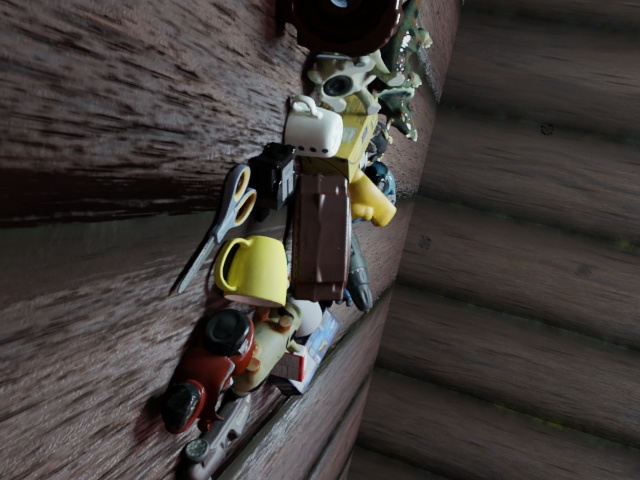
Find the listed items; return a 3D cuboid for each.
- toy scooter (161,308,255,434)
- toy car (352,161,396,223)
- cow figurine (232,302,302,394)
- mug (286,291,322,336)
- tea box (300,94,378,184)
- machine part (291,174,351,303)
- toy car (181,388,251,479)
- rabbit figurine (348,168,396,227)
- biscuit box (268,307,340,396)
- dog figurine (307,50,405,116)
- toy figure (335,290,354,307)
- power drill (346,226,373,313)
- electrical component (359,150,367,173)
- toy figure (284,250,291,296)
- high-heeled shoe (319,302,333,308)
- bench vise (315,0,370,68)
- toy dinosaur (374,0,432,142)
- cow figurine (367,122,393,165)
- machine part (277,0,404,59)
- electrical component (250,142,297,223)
[{"bbox_3d":[-0.145,0.190,0.730,0.135,0.075,0.184,88,26,-47],"label":"toy scooter"},{"bbox_3d":[0.126,-0.099,1.279,0.161,0.103,0.109,-53,-155,9],"label":"toy car"},{"bbox_3d":[-0.088,0.174,0.896,0.195,0.086,0.127,-50,159,-46],"label":"cow figurine"},{"bbox_3d":[-0.054,0.130,1.020,0.109,0.081,0.107,-49,143,-27],"label":"mug"},{"bbox_3d":[0.037,-0.193,0.983,0.068,0.098,0.169,83,27,-54],"label":"tea box"},{"bbox_3d":[-0.002,-0.003,0.891,0.201,0.087,0.201,176,-83,-85],"label":"machine part"},{"bbox_3d":[-0.154,0.308,0.857,0.202,0.053,0.089,-50,148,-56],"label":"toy car"},{"bbox_3d":[0.042,-0.057,1.072,0.173,0.122,0.162,-42,147,14],"label":"rabbit figurine"},{"bbox_3d":[-0.030,0.236,1.160,0.059,0.063,0.203,53,45,-20],"label":"biscuit box"},{"bbox_3d":[0.042,-0.329,0.932,0.172,0.121,0.190,9,55,-41],"label":"dog figurine"},{"bbox_3d":[0.065,0.085,1.394,0.089,0.082,0.179,-88,174,-55],"label":"toy figure"},{"bbox_3d":[0.065,0.049,1.220,0.207,0.086,0.232,1,69,-80],"label":"power drill"},{"bbox_3d":[0.063,-0.153,1.197,0.114,0.058,0.134,88,22,-54],"label":"electrical component"},{"bbox_3d":[-0.078,0.062,0.892,0.064,0.058,0.154,-27,147,-16],"label":"toy figure"},{"bbox_3d":[0.000,0.114,1.133,0.249,0.086,0.145,-74,162,-75],"label":"high-heeled shoe"},{"bbox_3d":[0.054,-0.378,0.779,0.223,0.129,0.240,133,-45,-82],"label":"bench vise"},{"bbox_3d":[0.187,-0.444,1.277,0.192,0.131,0.404,-43,139,-64],"label":"toy dinosaur"},{"bbox_3d":[0.128,-0.228,1.286,0.167,0.098,0.068,56,44,-70],"label":"cow figurine"},{"bbox_3d":[0.031,-0.326,0.696,0.056,0.179,0.179,-55,156,-60],"label":"machine part"},{"bbox_3d":[-0.070,-0.077,0.799,0.075,0.048,0.119,-53,152,-53],"label":"electrical component"}]
